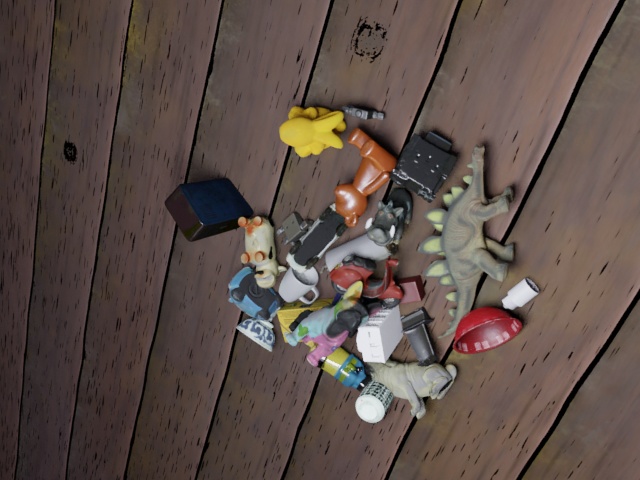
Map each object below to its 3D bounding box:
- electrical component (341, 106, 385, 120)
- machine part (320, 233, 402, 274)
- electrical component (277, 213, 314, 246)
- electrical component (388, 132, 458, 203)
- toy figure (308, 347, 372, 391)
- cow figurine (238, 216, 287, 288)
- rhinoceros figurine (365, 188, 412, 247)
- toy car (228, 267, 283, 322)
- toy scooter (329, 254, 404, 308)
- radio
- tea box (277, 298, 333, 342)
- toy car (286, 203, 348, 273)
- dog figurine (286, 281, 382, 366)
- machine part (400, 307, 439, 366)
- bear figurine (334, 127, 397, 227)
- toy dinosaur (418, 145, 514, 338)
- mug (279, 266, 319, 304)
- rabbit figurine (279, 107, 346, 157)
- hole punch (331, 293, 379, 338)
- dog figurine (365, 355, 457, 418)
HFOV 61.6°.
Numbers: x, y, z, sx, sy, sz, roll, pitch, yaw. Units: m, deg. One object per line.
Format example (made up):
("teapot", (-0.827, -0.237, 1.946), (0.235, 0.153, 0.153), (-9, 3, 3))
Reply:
("electrical component", (0.100, -0.292, 1.237), (0.094, 0.063, 0.021), (20, 113, 19))
("machine part", (0.100, 0.031, 1.328), (0.243, 0.079, 0.079), (-26, 93, 31))
("electrical component", (-0.062, -0.024, 1.412), (0.102, 0.045, 0.078), (-46, 55, 27))
("electrical component", (0.230, -0.167, 1.178), (0.115, 0.058, 0.134), (30, 78, 1))
("toy figure", (0.052, 0.331, 1.435), (0.180, 0.089, 0.082), (39, 113, 14))
("cow figurine", (-0.152, 0.033, 1.440), (0.086, 0.127, 0.194), (-7, 88, 27))
("rhinoceros figurine", (0.161, -0.048, 1.215), (0.073, 0.190, 0.112), (24, 133, 14))
("toy car", (-0.187, 0.161, 1.504), (0.161, 0.109, 0.103), (44, 144, -4))
("toy scooter", (0.118, 0.082, 1.260), (0.184, 0.075, 0.135), (19, 129, 3))
("radio", (-0.286, -0.084, 1.396), (0.073, 0.229, 0.131), (-40, 82, 25))
("tea box", (-0.021, 0.216, 1.449), (0.170, 0.068, 0.098), (-7, 102, 29))
("toy car", (-0.003, -0.004, 1.357), (0.073, 0.056, 0.201), (42, 96, -1))
("dog figurine", (0.037, 0.184, 1.263), (0.219, 0.191, 0.108), (-39, 96, 10))
("machine part", (0.247, 0.238, 1.316), (0.084, 0.039, 0.139), (-27, 62, 25))
("bear figurine", (0.084, -0.139, 1.247), (0.132, 0.120, 0.196), (32, 108, -33))
("toy dinosaur", (0.329, 0.023, 1.205), (0.199, 0.105, 0.470), (7, 109, 31))
("mug", (-0.055, 0.125, 1.437), (0.109, 0.081, 0.107), (44, 131, 3))
("rabbit figurine", (-0.020, -0.247, 1.248), (0.163, 0.173, 0.121), (9, 105, 28))
("hole punch", (0.087, 0.167, 1.353), (0.092, 0.116, 0.142), (33, 120, 18))
("dog figurine", (0.225, 0.327, 1.357), (0.172, 0.121, 0.191), (-38, 59, -9))
